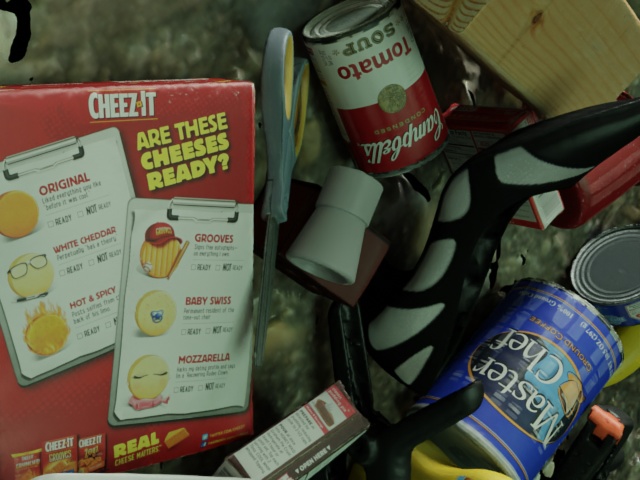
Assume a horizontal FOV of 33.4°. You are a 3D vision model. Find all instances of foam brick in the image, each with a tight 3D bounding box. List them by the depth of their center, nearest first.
[{"bbox_3d":[-0.005,0.001,0.691,0.078,0.053,0.051,36,77,-36],"label":"foam brick"}]

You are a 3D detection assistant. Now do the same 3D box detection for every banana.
[{"bbox_3d":[0.262,0.060,0.904,0.197,0.070,0.037,-48,165,-21],"label":"banana"}]

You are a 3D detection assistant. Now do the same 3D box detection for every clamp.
[{"bbox_3d":[0.028,0.123,0.725,0.039,0.120,0.172,-8,135,-49],"label":"clamp"},{"bbox_3d":[0.217,0.185,0.867,0.164,0.036,0.210,-40,153,-30],"label":"clamp"}]

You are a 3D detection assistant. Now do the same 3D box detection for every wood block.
[{"bbox_3d":[0.133,-0.150,0.690,0.091,0.090,0.205,-49,148,11],"label":"wood block"}]

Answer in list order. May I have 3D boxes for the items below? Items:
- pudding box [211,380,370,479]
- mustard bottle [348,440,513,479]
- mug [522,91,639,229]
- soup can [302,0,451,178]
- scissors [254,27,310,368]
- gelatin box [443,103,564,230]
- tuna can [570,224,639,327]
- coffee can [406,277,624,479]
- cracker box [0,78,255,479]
[{"bbox_3d":[-0.027,0.141,0.672,0.089,0.114,0.039,-32,79,-30],"label":"pudding box"},{"bbox_3d":[0.097,0.200,0.726,0.058,0.192,0.096,18,89,-40],"label":"mustard bottle"},{"bbox_3d":[0.192,-0.071,0.812,0.081,0.093,0.117,-35,106,-22],"label":"mug"},{"bbox_3d":[0.037,-0.101,0.691,0.068,0.069,0.102,-38,120,-26],"label":"soup can"},{"bbox_3d":[-0.028,-0.037,0.617,0.096,0.016,0.201,78,17,-56],"label":"scissors"},{"bbox_3d":[0.129,-0.054,0.771,0.030,0.073,0.089,-41,121,-25],"label":"gelatin box"},{"bbox_3d":[0.253,0.029,0.879,0.086,0.086,0.033,-50,128,-19],"label":"tuna can"},{"bbox_3d":[0.146,0.113,0.803,0.140,0.103,0.102,-46,124,-21],"label":"coffee can"},{"bbox_3d":[-0.120,0.020,0.593,0.163,0.072,0.214,-9,104,-37],"label":"cracker box"}]
